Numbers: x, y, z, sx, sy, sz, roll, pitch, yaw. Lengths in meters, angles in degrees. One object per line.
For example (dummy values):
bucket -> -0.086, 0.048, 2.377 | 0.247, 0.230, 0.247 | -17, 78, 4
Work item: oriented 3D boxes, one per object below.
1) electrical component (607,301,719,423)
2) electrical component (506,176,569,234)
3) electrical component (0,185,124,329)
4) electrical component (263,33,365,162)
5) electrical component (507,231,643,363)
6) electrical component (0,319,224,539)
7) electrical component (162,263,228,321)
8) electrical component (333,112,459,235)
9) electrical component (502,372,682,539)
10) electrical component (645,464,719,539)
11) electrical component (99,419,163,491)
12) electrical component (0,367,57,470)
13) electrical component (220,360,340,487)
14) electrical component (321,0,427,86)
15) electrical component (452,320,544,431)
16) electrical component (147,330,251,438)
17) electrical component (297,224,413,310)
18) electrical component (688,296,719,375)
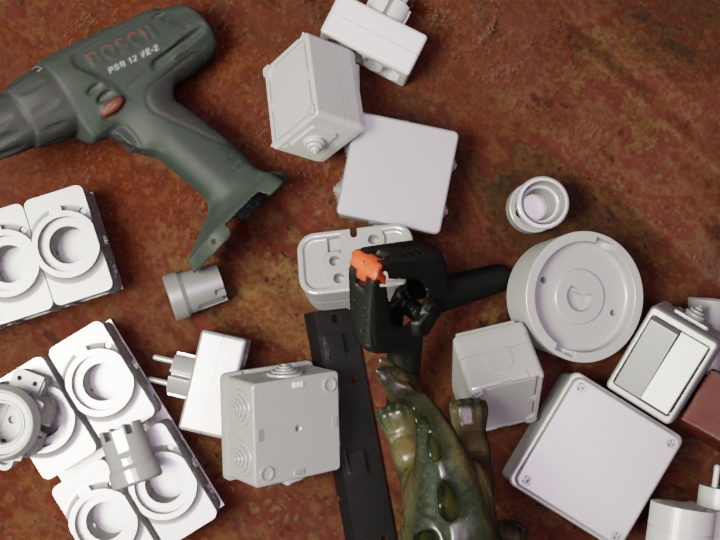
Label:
electrical component -> 0.257, 0.071, 0.893 | 0.062, 0.061, 0.096 | 33, 106, 20
electrical component -> 0.150, -0.054, 0.918 | 0.045, 0.055, 0.045 | 0, 87, -3
electrical component -> -0.285, -0.004, 0.889 | 0.150, 0.062, 0.089 | -18, 88, -4
electrical component -> -0.035, -0.135, 0.890 | 0.061, 0.062, 0.096 | 13, 58, -38
electrical component -> 0.176, 0.022, 0.909 | 0.108, 0.060, 0.108 | 0, 89, -17
electrical component -> -0.208, 0.147, 0.886 | 0.105, 0.060, 0.186 | -32, 89, -4
electrical component -> -0.139, 0.017, 0.908 | 0.046, 0.040, 0.040 | -19, 88, -9
electrical component -> 0.030, -0.079, 0.916 | 0.100, 0.048, 0.099 | 11, 86, -2
electrical component -> 0.195, 0.158, 0.909 | 0.109, 0.056, 0.108 | 32, 86, -1
electrical component -> 0.299, 0.199, 0.894 | 0.138, 0.052, 0.073 | 10, 87, -31
electrical component -> -0.180, 0.144, 0.837 | 0.040, 0.040, 0.046 | -20, 82, -4
electrical component -> -0.270, 0.115, 0.824 | 0.058, 0.057, 0.078 | 22, 86, -2
electrical component -> -0.063, 0.125, 0.876 | 0.100, 0.048, 0.099 | -5, 97, -37
electrical component -> 0.019, -0.213, 0.923 | 0.083, 0.047, 0.075 | 26, 86, -1
electrical component -> 0.112, 0.092, 0.896 | 0.062, 0.096, 0.061 | -13, 55, -5
electrical component -> -0.139, 0.090, 0.899 | 0.076, 0.047, 0.083 | 13, 87, 0
electrical component -> 0.000, 0.000, 0.898 | 0.095, 0.059, 0.053 | -7, 71, 5
electrical component -> 0.302, 0.057, 0.928 | 0.044, 0.044, 0.065 | 6, 92, -3
